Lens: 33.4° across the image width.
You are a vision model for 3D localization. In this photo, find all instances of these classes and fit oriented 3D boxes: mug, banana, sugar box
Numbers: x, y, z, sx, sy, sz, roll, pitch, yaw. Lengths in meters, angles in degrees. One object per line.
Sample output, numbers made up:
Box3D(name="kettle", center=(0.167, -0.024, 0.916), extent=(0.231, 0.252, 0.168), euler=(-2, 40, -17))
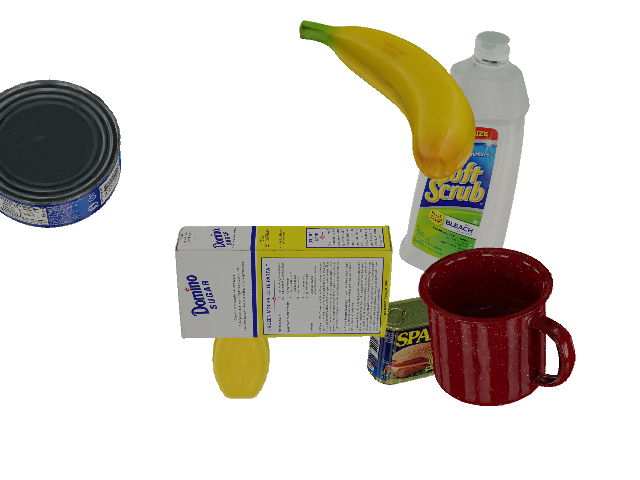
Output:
Box3D(name="mug", center=(0.128, 0.067, 0.755), extent=(0.117, 0.081, 0.093), euler=(20, 41, 38))
Box3D(name="banana", center=(0.052, -0.087, 0.645), extent=(0.069, 0.037, 0.198), euler=(-11, 34, -19))
Box3D(name="sugar box", center=(-0.030, 0.035, 0.895), extent=(0.176, 0.093, 0.048), euler=(2, 32, 1))

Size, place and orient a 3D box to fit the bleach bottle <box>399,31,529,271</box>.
Box3D(name="bleach bottle", center=(0.138, -0.079, 1.013), extent=(0.103, 0.251, 0.068), euler=(23, 40, 25))

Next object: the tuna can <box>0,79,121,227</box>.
Box3D(name="tuna can", center=(-0.162, -0.051, 0.635), extent=(0.086, 0.086, 0.034), euler=(0, -27, -8))

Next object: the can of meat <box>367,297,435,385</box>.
Box3D(name="can of meat", center=(0.108, 0.122, 1.304), extent=(0.101, 0.084, 0.057), euler=(-8, 29, -26))

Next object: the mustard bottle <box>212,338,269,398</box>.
Box3D(name="mustard bottle", center=(-0.084, 0.080, 1.158), extent=(0.058, 0.096, 0.191), euler=(-1, 28, -2))
